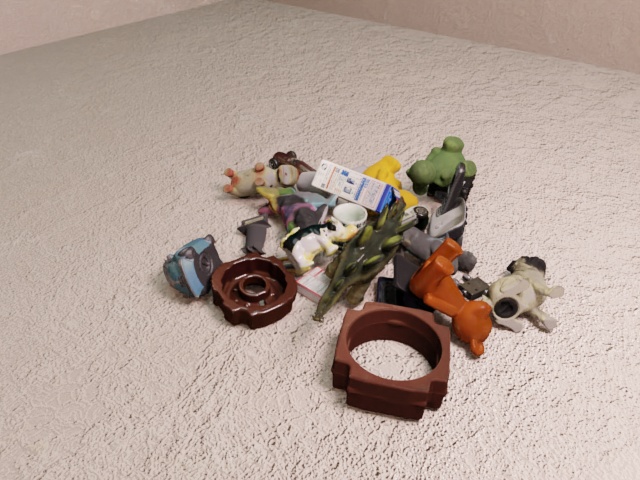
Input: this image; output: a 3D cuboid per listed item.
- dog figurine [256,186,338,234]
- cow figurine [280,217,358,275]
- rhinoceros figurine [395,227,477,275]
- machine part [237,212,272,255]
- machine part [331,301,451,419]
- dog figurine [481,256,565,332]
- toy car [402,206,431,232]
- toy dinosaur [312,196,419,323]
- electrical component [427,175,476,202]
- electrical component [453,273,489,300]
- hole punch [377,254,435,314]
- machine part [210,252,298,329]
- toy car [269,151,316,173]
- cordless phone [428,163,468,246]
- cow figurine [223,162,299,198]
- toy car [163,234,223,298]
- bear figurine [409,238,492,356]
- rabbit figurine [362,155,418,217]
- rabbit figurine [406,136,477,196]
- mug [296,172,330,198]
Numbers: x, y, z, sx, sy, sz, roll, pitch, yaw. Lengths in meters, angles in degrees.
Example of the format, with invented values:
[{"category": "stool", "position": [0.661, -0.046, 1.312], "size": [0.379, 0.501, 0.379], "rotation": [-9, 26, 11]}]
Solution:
[{"category": "dog figurine", "position": [-0.074, -0.066, 1.333], "size": [0.219, 0.108, 0.191], "rotation": [14, 39, 22]}, {"category": "cow figurine", "position": [-0.002, -0.004, 1.193], "size": [0.167, 0.068, 0.098], "rotation": [-33, 81, -16]}, {"category": "rhinoceros figurine", "position": [0.266, 0.028, 1.243], "size": [0.190, 0.073, 0.112], "rotation": [23, 43, 9]}, {"category": "machine part", "position": [-0.159, -0.012, 1.291], "size": [0.084, 0.039, 0.139], "rotation": [-15, 39, 6]}, {"category": "machine part", "position": [0.129, 0.213, 0.972], "size": [0.202, 0.087, 0.201], "rotation": [8, 35, 9]}, {"category": "dog figurine", "position": [0.414, 0.098, 1.157], "size": [0.172, 0.121, 0.191], "rotation": [11, 23, -3]}, {"category": "toy car", "position": [0.198, -0.029, 1.323], "size": [0.202, 0.073, 0.056], "rotation": [-23, 43, -32]}, {"category": "toy dinosaur", "position": [0.089, 0.033, 1.084], "size": [0.105, 0.198, 0.471], "rotation": [35, 49, 4]}, {"category": "electrical component", "position": [0.370, -0.152, 1.525], "size": [0.115, 0.058, 0.134], "rotation": [17, 38, 22]}, {"category": "electrical component", "position": [0.340, 0.108, 1.187], "size": [0.063, 0.021, 0.094], "rotation": [-19, 42, -28]}, {"category": "hole punch", "position": [0.181, 0.110, 1.134], "size": [0.116, 0.092, 0.142], "rotation": [29, 33, -13]}, {"category": "machine part", "position": [-0.136, 0.104, 1.117], "size": [0.179, 0.056, 0.179], "rotation": [3, 42, -3]}, {"category": "toy car", "position": [-0.063, -0.213, 1.583], "size": [0.089, 0.053, 0.202], "rotation": [-25, 43, -38]}, {"category": "cordless phone", "position": [0.330, -0.086, 1.321], "size": [0.089, 0.184, 0.147], "rotation": [14, 36, 7]}, {"category": "cow figurine", "position": [-0.148, -0.157, 1.444], "size": [0.195, 0.085, 0.127], "rotation": [-9, -13, 19]}, {"category": "toy car", "position": [-0.281, 0.055, 1.151], "size": [0.103, 0.109, 0.162], "rotation": [-10, 24, 17]}, {"category": "bear figurine", "position": [0.273, 0.115, 1.040], "size": [0.196, 0.132, 0.120], "rotation": [41, 37, 7]}, {"category": "rabbit figurine", "position": [0.181, -0.126, 1.424], "size": [0.162, 0.121, 0.173], "rotation": [-24, 51, -27]}, {"category": "rabbit figurine", "position": [0.291, -0.187, 1.405], "size": [0.170, 0.159, 0.121], "rotation": [-16, 83, -33]}, {"category": "mug", "position": [-0.013, -0.136, 1.466], "size": [0.107, 0.080, 0.109], "rotation": [18, 76, 24]}]
